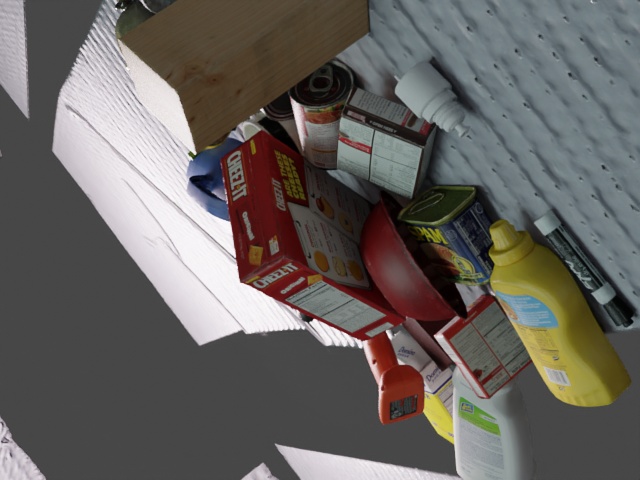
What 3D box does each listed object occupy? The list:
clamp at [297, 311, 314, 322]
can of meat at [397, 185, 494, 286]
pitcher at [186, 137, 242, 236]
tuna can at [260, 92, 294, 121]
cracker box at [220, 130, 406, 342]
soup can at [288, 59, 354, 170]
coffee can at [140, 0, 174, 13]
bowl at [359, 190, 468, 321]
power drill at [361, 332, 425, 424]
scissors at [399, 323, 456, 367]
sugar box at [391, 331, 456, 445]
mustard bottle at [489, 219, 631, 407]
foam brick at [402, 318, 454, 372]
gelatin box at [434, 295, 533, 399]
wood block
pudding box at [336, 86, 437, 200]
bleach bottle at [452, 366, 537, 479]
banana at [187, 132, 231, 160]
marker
[{"bbox_3d":[0.009,0.017,1.330,0.039,0.120,0.171,32,149,31],"label":"clamp"},{"bbox_3d":[0.135,-0.004,1.055,0.084,0.057,0.102,54,164,-16],"label":"can of meat"},{"bbox_3d":[-0.094,-0.058,1.409,0.243,0.145,0.149,34,158,54],"label":"pitcher"},{"bbox_3d":[-0.036,-0.170,1.121,0.034,0.086,0.086,43,161,33],"label":"tuna can"},{"bbox_3d":[-0.008,0.001,1.154,0.213,0.072,0.164,29,-142,-45],"label":"cracker box"},{"bbox_3d":[0.007,-0.130,1.116,0.069,0.068,0.102,42,160,32],"label":"soup can"},{"bbox_3d":[-0.196,-0.330,1.191,0.140,0.102,0.103,43,161,29],"label":"coffee can"},{"bbox_3d":[0.089,0.028,1.122,0.162,0.055,0.162,52,-167,-18],"label":"bowl"},{"bbox_3d":[0.072,0.114,1.298,0.184,0.057,0.188,80,172,-55],"label":"power drill"},{"bbox_3d":[0.116,0.100,1.380,0.202,0.016,0.096,35,156,44],"label":"scissors"},{"bbox_3d":[0.156,0.205,1.407,0.176,0.048,0.093,53,166,-29],"label":"sugar box"},{"bbox_3d":[0.209,0.064,0.989,0.191,0.058,0.096,57,162,-16],"label":"mustard bottle"},{"bbox_3d":[0.143,0.106,1.260,0.078,0.051,0.053,50,162,9],"label":"foam brick"},{"bbox_3d":[0.178,0.116,1.150,0.089,0.073,0.030,54,164,-7],"label":"gelatin box"},{"bbox_3d":[-0.063,-0.183,0.957,0.091,0.206,0.090,43,161,27],"label":"wood block"},{"bbox_3d":[0.063,-0.093,1.045,0.090,0.039,0.113,22,158,9],"label":"pudding box"},{"bbox_3d":[0.209,0.211,1.274,0.103,0.068,0.251,19,143,25],"label":"bleach bottle"},{"bbox_3d":[-0.136,-0.188,1.371,0.037,0.069,0.198,34,140,28],"label":"banana"},{"bbox_3d":[0.231,0.026,0.926,0.121,0.020,0.020,52,163,3],"label":"marker"}]
